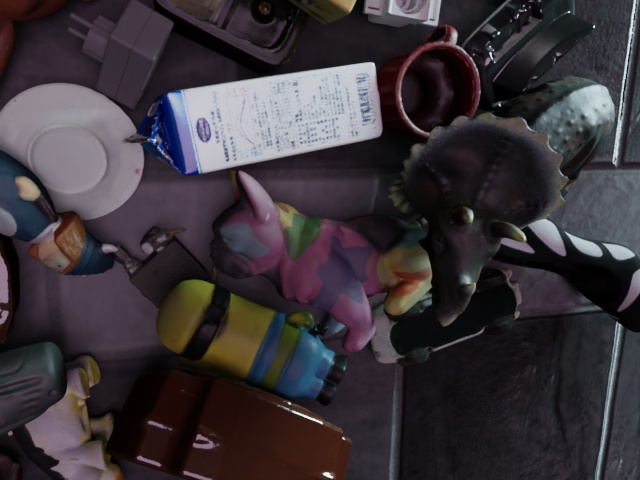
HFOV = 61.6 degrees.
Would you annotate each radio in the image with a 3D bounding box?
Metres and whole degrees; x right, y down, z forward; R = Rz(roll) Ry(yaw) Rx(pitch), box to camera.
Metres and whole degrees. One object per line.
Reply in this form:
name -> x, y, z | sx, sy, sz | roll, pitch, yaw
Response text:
radio -> -0.046, -0.277, 0.491 | 0.131, 0.073, 0.229 | 27, 94, -20

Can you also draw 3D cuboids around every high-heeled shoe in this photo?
high-heeled shoe -> 0.305, 0.050, 0.658 | 0.145, 0.086, 0.248 | -39, 97, -18

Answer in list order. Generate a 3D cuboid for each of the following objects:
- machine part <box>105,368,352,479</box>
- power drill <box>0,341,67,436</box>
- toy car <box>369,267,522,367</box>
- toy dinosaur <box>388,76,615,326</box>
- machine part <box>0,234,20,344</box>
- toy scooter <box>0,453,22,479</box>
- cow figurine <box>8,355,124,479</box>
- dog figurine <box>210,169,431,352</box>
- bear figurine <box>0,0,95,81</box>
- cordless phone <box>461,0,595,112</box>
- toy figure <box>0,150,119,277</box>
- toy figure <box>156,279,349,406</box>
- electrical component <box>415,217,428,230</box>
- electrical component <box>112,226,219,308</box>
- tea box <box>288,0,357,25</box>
machine part -> -0.087, 0.195, 0.517 | 0.201, 0.201, 0.087 | 27, 62, -21
power drill -> -0.340, 0.093, 0.425 | 0.232, 0.086, 0.207 | -13, 102, -17
toy car -> 0.152, 0.090, 0.644 | 0.202, 0.056, 0.073 | -17, 100, -14
toy dinosaur -> 0.208, -0.090, 0.519 | 0.405, 0.192, 0.131 | -37, 87, -23
machine part -> -0.362, 0.041, 0.479 | 0.179, 0.056, 0.179 | -4, 103, -17
toy scooter -> -0.329, 0.240, 0.487 | 0.135, 0.184, 0.075 | 22, 85, -45
cow figurine -> -0.258, 0.205, 0.540 | 0.098, 0.068, 0.167 | -12, 102, -8
dog figurine -> -0.001, -0.002, 0.552 | 0.191, 0.108, 0.219 | -41, 108, -4
bear figurine -> -0.269, -0.176, 0.424 | 0.196, 0.132, 0.120 | -37, 138, -2
cordless phone -> 0.180, -0.248, 0.574 | 0.146, 0.089, 0.184 | -42, 99, -2
toy figure -> -0.252, -0.015, 0.481 | 0.058, 0.064, 0.154 | -50, 120, -18
toy figure -> -0.061, 0.093, 0.498 | 0.180, 0.089, 0.082 | 24, 56, 2
electrical component -> 0.138, -0.050, 0.616 | 0.094, 0.021, 0.063 | -27, 100, -28
electrical component -> -0.151, 0.030, 0.545 | 0.078, 0.045, 0.102 | -36, 110, -8
tea box -> -0.033, -0.262, 0.424 | 0.169, 0.068, 0.098 | 25, 94, -20
